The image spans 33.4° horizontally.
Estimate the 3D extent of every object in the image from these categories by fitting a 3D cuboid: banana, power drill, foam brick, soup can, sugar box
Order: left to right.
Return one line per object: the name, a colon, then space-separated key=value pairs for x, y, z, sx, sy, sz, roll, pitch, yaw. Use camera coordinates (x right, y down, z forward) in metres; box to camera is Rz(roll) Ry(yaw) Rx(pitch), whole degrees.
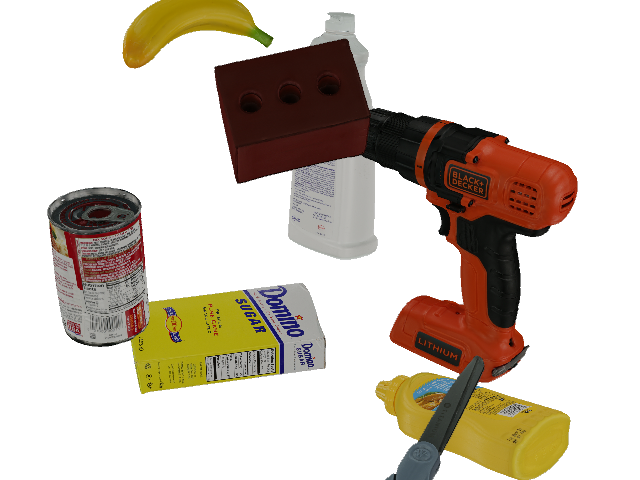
soup can: x=-0.165 y=0.020 z=0.803 sx=0.068 sy=0.102 sz=0.068 roll=0 pitch=29 yaw=0
banana: x=-0.125 y=-0.205 z=1.015 sx=0.070 sy=0.037 sz=0.197 roll=45 pitch=39 yaw=19
sugar box: x=-0.090 y=0.090 z=1.011 sx=0.176 sy=0.048 sz=0.093 roll=-9 pitch=35 yaw=-10
foam brick: x=-0.017 y=-0.072 z=0.600 sx=0.078 sy=0.053 sz=0.051 roll=-14 pitch=-18 yaw=-5
power drill: x=0.096 y=0.002 z=0.806 sx=0.185 sy=0.188 sz=0.057 roll=24 pitch=37 yaw=35

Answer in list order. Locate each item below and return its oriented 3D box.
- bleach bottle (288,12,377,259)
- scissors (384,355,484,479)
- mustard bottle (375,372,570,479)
bleach bottle: x=0.019 y=-0.113 z=1.137 sx=0.103 sy=0.251 sz=0.067 roll=20 pitch=24 yaw=39
scissors: x=0.067 y=0.136 z=0.592 sx=0.096 sy=0.016 sz=0.201 roll=24 pitch=45 yaw=36
mustard bottle: x=0.131 y=0.167 z=1.012 sx=0.192 sy=0.058 sz=0.096 roll=14 pitch=22 yaw=41
